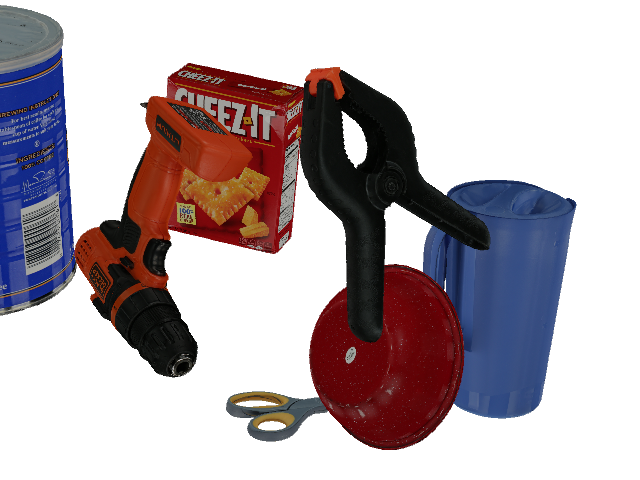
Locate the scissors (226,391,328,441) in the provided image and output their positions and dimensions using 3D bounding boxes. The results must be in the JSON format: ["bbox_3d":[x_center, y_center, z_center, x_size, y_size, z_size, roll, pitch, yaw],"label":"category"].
[{"bbox_3d":[-0.004,0.194,1.194,0.201,0.016,0.096,3,23,-11],"label":"scissors"}]

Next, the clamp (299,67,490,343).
[{"bbox_3d":[0.031,-0.024,0.668,0.120,0.171,0.039,-48,23,-27],"label":"clamp"}]

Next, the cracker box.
[{"bbox_3d":[-0.115,-0.102,1.363,0.164,0.214,0.072,14,29,14],"label":"cracker box"}]

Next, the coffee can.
[{"bbox_3d":[-0.186,-0.044,0.571,0.103,0.140,0.103,3,28,-2],"label":"coffee can"}]

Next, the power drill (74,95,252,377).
[{"bbox_3d":[-0.125,-0.007,0.860,0.057,0.188,0.185,10,25,-43],"label":"power drill"}]

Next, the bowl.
[{"bbox_3d":[0.042,0.098,0.913,0.162,0.162,0.055,0,-8,44],"label":"bowl"}]

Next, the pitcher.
[{"bbox_3d":[0.185,0.065,1.143,0.149,0.243,0.145,5,20,9],"label":"pitcher"}]
